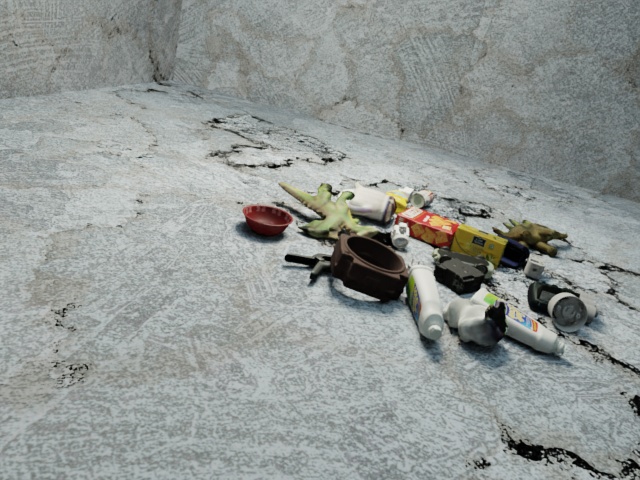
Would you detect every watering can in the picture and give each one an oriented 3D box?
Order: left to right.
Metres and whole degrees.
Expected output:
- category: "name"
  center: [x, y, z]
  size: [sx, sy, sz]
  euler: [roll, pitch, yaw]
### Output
- category: "watering can"
  center: [0.189, -0.155, 1.983]
  size: [0.225, 0.102, 0.353]
  euler: [18, 23, 10]

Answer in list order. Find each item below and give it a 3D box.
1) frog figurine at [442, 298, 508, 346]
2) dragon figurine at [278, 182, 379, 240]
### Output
- category: "frog figurine"
  center: [0.379, 0.205, 1.288]
  size: [0.158, 0.122, 0.140]
  euler: [-18, 16, 43]
- category: "dragon figurine"
  center: [0.005, -0.088, 1.742]
  size: [0.411, 0.119, 0.247]
  euler: [17, 30, 12]
